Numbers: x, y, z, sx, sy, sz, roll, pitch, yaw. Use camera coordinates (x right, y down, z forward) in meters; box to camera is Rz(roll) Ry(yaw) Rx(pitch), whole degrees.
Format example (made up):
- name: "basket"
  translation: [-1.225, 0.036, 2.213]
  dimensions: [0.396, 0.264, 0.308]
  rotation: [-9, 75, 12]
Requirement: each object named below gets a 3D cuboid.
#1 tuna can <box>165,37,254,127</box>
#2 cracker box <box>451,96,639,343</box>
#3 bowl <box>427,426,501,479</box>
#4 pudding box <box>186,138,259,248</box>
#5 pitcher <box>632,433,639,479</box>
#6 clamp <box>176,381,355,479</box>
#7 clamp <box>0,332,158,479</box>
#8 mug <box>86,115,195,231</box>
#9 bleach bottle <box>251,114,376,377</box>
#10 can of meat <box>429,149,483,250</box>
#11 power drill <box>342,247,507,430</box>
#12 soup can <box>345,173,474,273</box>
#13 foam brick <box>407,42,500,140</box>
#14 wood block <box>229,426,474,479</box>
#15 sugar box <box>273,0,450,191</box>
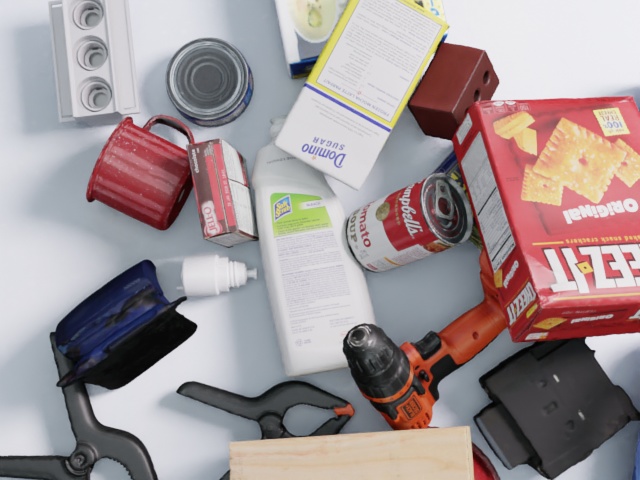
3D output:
- name: "tuna can"
  translation: [-0.110, -0.158, 1.063]
  dimensions: [0.086, 0.034, 0.086]
  rotation: [0, 85, 3]
- name: "cracker box"
  translation: [0.225, -0.025, 0.935]
  dimensions: [0.164, 0.072, 0.214]
  rotation: [-3, 59, -15]
- name: "bowl"
  translation: [0.099, 0.259, 1.005]
  dimensions: [0.162, 0.055, 0.162]
  rotation: [0, 85, 3]
- name: "pudding box"
  translation: [-0.091, -0.042, 1.012]
  dimensions: [0.039, 0.113, 0.090]
  rotation: [-11, 84, 8]
- name: "pitcher"
  translation: [0.341, 0.200, 0.958]
  dimensions: [0.149, 0.145, 0.243]
  rotation: [16, 89, 5]
- name: "clamp"
  translation: [-0.055, 0.173, 1.030]
  dimensions: [0.171, 0.039, 0.120]
  rotation: [-21, 90, -2]
- name: "clamp"
  translation: [-0.228, 0.201, 1.037]
  dimensions: [0.210, 0.036, 0.164]
  rotation: [30, 87, 3]
- name: "mug"
  translation: [-0.163, -0.070, 1.037]
  dimensions: [0.081, 0.093, 0.117]
  rotation: [26, 62, 0]
- name: "bleach bottle"
  translation: [-0.007, 0.001, 1.031]
  dimensions: [0.102, 0.068, 0.251]
  rotation: [-9, 81, -4]
- name: "can of meat"
  translation: [0.158, -0.048, 1.028]
  dimensions: [0.102, 0.057, 0.084]
  rotation: [43, 86, 6]
- name: "power drill"
  translation: [0.111, 0.082, 0.969]
  dimensions: [0.187, 0.184, 0.057]
  rotation: [-39, 55, -6]
- name: "soup can"
  translation: [0.082, -0.014, 0.988]
  dimensions: [0.102, 0.068, 0.068]
  rotation: [-23, 82, 44]
- name: "foam brick"
  translation: [0.128, -0.140, 1.014]
  dimensions: [0.051, 0.053, 0.078]
  rotation: [15, 68, 35]
- name: "wood block"
  translation: [0.031, 0.216, 0.943]
  dimensions: [0.206, 0.090, 0.090]
  rotation: [-5, 78, 9]
- name: "sugar box"
  translation: [0.037, -0.144, 0.990]
  dimensions: [0.093, 0.048, 0.176]
  rotation: [29, 98, -5]
